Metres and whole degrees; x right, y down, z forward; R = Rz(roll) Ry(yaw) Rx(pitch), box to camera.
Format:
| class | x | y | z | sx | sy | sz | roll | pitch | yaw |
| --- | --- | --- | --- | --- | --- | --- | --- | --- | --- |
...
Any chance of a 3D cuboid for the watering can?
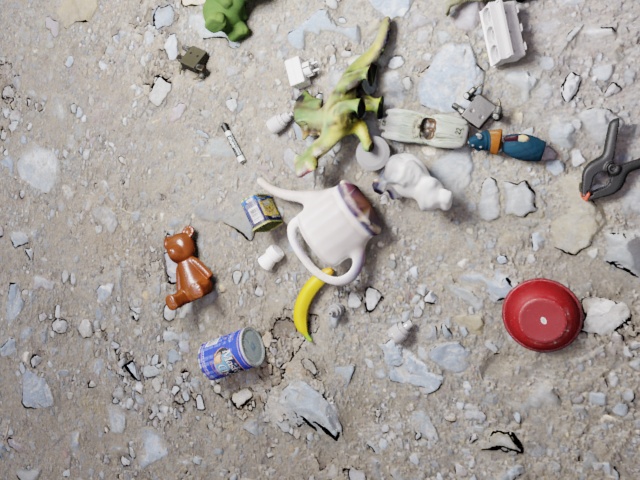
| class | x | y | z | sx | sy | sz | roll | pitch | yaw |
| --- | --- | --- | --- | --- | --- | --- | --- | --- | --- |
| watering can | 0.004 | -0.062 | 1.232 | 0.222 | 0.104 | 0.350 | -38 | -101 | 17 |

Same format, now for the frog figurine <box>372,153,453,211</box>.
| class | x | y | z | sx | sy | sz | roll | pitch | yaw |
| --- | --- | --- | --- | --- | --- | --- | --- | --- | --- |
| frog figurine | 0.216 | -0.127 | 1.126 | 0.160 | 0.135 | 0.124 | 10 | -112 | 39 |

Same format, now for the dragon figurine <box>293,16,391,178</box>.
| class | x | y | z | sx | sy | sz | roll | pitch | yaw |
| --- | --- | --- | --- | --- | --- | --- | --- | --- | --- |
| dragon figurine | 0.030 | -0.329 | 1.208 | 0.243 | 0.120 | 0.415 | 4 | -108 | 34 |
